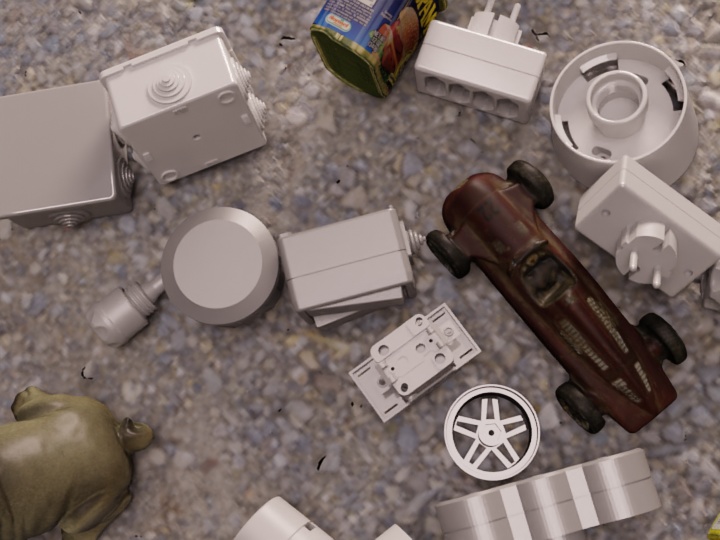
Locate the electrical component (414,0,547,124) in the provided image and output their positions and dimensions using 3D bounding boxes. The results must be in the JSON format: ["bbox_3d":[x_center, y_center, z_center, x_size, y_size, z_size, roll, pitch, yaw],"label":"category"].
[{"bbox_3d":[0.090,-0.155,0.752,0.083,0.047,0.075,19,82,9],"label":"electrical component"}]

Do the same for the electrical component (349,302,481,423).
[{"bbox_3d":[0.035,0.059,0.708,0.081,0.064,0.042,-37,76,-2],"label":"electrical component"}]

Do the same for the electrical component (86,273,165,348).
[{"bbox_3d":[-0.158,0.025,0.750,0.061,0.035,0.035,-39,78,-5],"label":"electrical component"}]

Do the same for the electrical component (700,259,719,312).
[{"bbox_3d":[0.258,0.008,0.705,0.062,0.043,0.043,6,80,6],"label":"electrical component"}]

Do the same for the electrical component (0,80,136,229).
[{"bbox_3d":[-0.213,-0.080,0.768,0.100,0.048,0.099,-9,78,4],"label":"electrical component"}]

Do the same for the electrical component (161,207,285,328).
[{"bbox_3d":[-0.092,0.001,0.739,0.080,0.051,0.080,-1,79,6],"label":"electrical component"}]

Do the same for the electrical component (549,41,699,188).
[{"bbox_3d":[0.180,-0.104,0.737,0.099,0.064,0.099,-6,71,17],"label":"electrical component"}]

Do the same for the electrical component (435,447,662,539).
[{"bbox_3d":[0.124,0.167,0.684,0.138,0.052,0.073,-16,78,2],"label":"electrical component"}]

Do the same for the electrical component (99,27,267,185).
[{"bbox_3d":[-0.118,-0.109,0.739,0.100,0.099,0.048,-21,65,1],"label":"electrical component"}]

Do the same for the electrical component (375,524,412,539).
[{"bbox_3d":[0.034,0.208,0.665,0.064,0.099,0.099,-43,78,-10],"label":"electrical component"}]

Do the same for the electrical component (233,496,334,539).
[{"bbox_3d":[-0.052,0.181,0.699,0.047,0.055,0.055,39,85,15],"label":"electrical component"}]

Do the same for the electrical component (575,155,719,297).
[{"bbox_3d":[0.183,-0.017,0.686,0.083,0.047,0.075,34,39,-9],"label":"electrical component"}]

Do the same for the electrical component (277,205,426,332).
[{"bbox_3d":[0.000,0.000,0.724,0.096,0.061,0.061,-15,78,3],"label":"electrical component"}]
